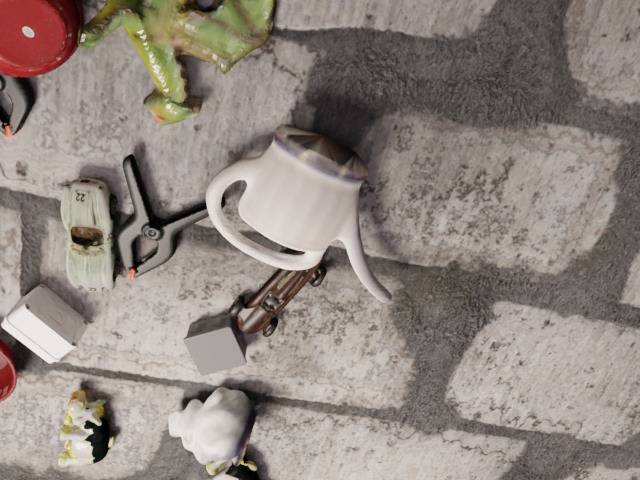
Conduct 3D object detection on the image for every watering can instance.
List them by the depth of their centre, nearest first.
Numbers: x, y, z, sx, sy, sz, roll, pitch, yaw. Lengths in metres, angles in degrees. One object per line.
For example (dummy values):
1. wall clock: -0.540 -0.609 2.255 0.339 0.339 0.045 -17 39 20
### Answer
1. watering can: 0.002 -0.040 0.799 0.346 0.106 0.221 24 111 -13

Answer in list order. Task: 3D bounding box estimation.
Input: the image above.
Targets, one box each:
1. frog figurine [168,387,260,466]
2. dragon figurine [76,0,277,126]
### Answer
1. frog figurine: -0.205 0.343 0.968 0.159 0.122 0.138 18 81 -2
2. dragon figurine: -0.171 -0.333 0.672 0.242 0.125 0.403 14 117 -29
